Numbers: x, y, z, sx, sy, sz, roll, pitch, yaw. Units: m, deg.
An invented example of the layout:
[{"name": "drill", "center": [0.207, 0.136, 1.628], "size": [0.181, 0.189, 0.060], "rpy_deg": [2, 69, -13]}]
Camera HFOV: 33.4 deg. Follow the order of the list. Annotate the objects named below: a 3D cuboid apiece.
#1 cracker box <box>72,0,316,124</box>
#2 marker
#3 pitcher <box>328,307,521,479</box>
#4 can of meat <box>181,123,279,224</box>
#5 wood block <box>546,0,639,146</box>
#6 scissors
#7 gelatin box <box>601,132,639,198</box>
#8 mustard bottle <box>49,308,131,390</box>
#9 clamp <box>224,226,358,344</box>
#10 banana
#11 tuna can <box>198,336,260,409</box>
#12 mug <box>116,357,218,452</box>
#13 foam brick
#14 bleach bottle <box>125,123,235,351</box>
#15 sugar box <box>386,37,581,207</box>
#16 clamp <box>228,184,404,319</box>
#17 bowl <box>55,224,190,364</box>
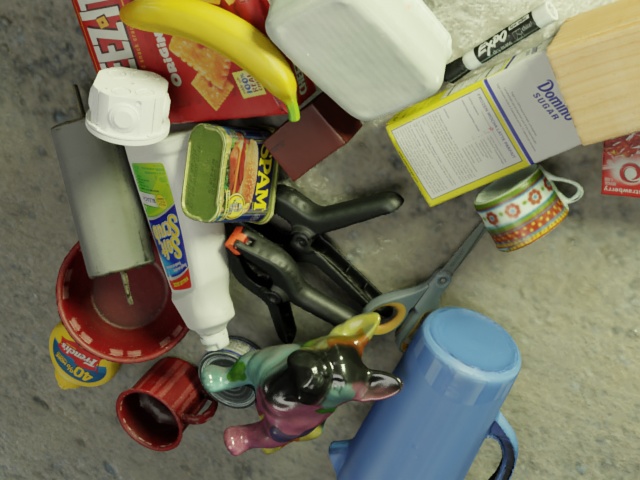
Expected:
[{"name": "cracker box", "center": [-0.127, -0.201, 1.042], "size": [0.214, 0.072, 0.164], "rpy_deg": [-1, 118, 28]}, {"name": "marker", "center": [0.157, -0.174, 0.950], "size": [0.121, 0.020, 0.020], "rpy_deg": [-29, 103, 37]}, {"name": "pitcher", "center": [0.126, 0.195, 1.127], "size": [0.145, 0.149, 0.243], "rpy_deg": [58, 137, 40]}, {"name": "can of meat", "center": [-0.090, -0.067, 1.073], "size": [0.058, 0.083, 0.102], "rpy_deg": [13, 100, 36]}, {"name": "wood block", "center": [0.298, -0.156, 0.844], "size": [0.206, 0.090, 0.090], "rpy_deg": [-15, 111, 33]}, {"name": "scissors", "center": [0.104, 0.041, 1.088], "size": [0.096, 0.016, 0.202], "rpy_deg": [8, 128, -13]}, {"name": "gelatin box", "center": [0.294, -0.073, 0.935], "size": [0.089, 0.030, 0.073], "rpy_deg": [8, 122, 23]}, {"name": "mustard bottle", "center": [-0.287, 0.129, 1.331], "size": [0.096, 0.058, 0.192], "rpy_deg": [38, 129, -1]}, {"name": "clamp", "center": [-0.032, 0.052, 1.143], "size": [0.120, 0.039, 0.171], "rpy_deg": [-10, 132, 34]}, {"name": "banana", "center": [-0.096, -0.179, 0.967], "size": [0.198, 0.037, 0.070], "rpy_deg": [33, 126, 7]}, {"name": "tuna can", "center": [-0.101, 0.159, 1.271], "size": [0.086, 0.033, 0.086], "rpy_deg": [13, 123, 20]}, {"name": "mug", "center": [-0.179, 0.198, 1.303], "size": [0.117, 0.081, 0.093], "rpy_deg": [3, 120, 26]}, {"name": "foam brick", "center": [-0.007, -0.105, 1.053], "size": [0.078, 0.051, 0.053], "rpy_deg": [-33, 100, 37]}, {"name": "bleach bottle", "center": [-0.136, 0.002, 1.146], "size": [0.103, 0.067, 0.251], "rpy_deg": [8, 117, 49]}, {"name": "sugar box", "center": [0.156, -0.105, 0.976], "size": [0.176, 0.048, 0.093], "rpy_deg": [-23, 106, 31]}, {"name": "clamp", "center": [-0.007, 0.001, 1.127], "size": [0.210, 0.036, 0.164], "rpy_deg": [13, 130, 23]}, {"name": "bowl", "center": [-0.219, 0.060, 1.227], "size": [0.162, 0.055, 0.162], "rpy_deg": [0, 89, -9]}]
